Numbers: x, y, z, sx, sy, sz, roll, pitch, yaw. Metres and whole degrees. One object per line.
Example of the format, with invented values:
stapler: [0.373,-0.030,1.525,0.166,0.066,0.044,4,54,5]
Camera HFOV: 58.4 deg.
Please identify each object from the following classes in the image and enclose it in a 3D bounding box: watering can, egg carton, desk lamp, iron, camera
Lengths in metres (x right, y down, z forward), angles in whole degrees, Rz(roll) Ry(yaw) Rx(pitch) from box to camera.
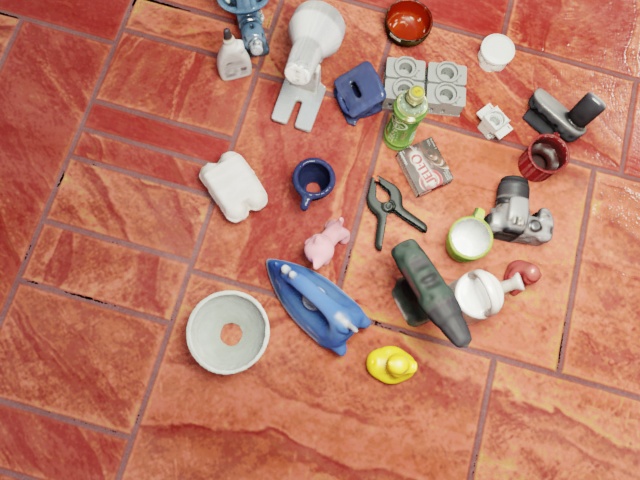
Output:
watering can: [0.323,0.107,1.154,0.173,0.194,0.101,-38,81,-10]
egg carton: [-0.186,-0.116,1.245,0.107,0.069,0.150,-35,81,-10]
desk lamp: [-0.028,-0.374,1.240,0.118,0.213,0.203,17,76,2]
iron: [-0.017,0.115,1.162,0.258,0.141,0.119,41,78,7]
camera: [0.437,-0.068,1.249,0.143,0.101,0.137,11,76,0]

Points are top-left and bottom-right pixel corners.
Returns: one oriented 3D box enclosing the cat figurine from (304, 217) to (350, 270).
cat figurine: [0.011,0.004,1.201,0.067,0.118,0.128,38,78,6]

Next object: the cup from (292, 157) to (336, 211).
cup: [-0.018,-0.108,1.238,0.091,0.095,0.118,17,76,1]

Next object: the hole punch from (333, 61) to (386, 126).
hole punch: [0.088,-0.333,1.299,0.101,0.091,0.108,-23,79,-8]

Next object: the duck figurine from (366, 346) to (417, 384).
duck figurine: [0.149,0.254,1.166,0.104,0.086,0.077,8,76,-1]

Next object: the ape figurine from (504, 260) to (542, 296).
ape figurine: [0.437,0.075,1.220,0.078,0.092,0.076,-1,77,-3]

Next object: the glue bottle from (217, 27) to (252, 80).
glue bottle: [-0.194,-0.413,1.261,0.078,0.173,0.037,-14,77,-6]

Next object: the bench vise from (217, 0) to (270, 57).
bench vise: [-0.152,-0.525,1.266,0.121,0.220,0.207,-31,80,-9]

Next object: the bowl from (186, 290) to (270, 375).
bowl: [-0.184,0.189,1.170,0.167,0.075,0.167,1,77,-3]

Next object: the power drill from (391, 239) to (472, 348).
power drill: [0.210,0.114,1.139,0.076,0.208,0.229,-27,79,-8]

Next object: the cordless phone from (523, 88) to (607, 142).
cordless phone: [0.546,-0.299,1.266,0.147,0.185,0.094,41,78,7]
